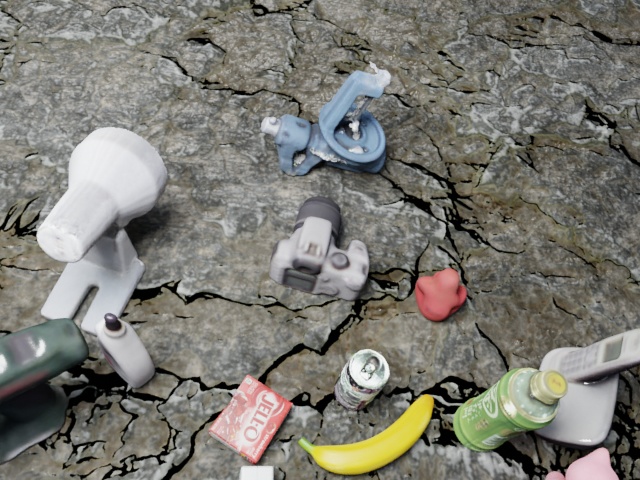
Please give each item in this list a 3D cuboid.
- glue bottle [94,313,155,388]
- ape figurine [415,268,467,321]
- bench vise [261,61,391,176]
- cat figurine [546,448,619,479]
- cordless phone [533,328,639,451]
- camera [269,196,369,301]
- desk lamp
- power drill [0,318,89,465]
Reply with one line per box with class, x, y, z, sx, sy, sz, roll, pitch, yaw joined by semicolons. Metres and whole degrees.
glue bottle;-0.242;0.124;0.694;0.078;0.173;0.037;39;61;12
ape figurine;0.183;0.075;0.855;0.077;0.092;0.076;30;59;7
bench vise;0.021;-0.177;0.894;0.208;0.220;0.121;-13;63;-18
cat figurine;0.323;0.325;0.722;0.128;0.118;0.067;-30;69;-25
cordless phone;0.367;0.196;0.765;0.094;0.185;0.148;23;59;3
camera;0.008;0.003;0.857;0.143;0.101;0.137;15;58;-2
desk lamp;-0.284;-0.010;0.741;0.118;0.213;0.203;17;58;0
power drill;-0.359;0.176;0.620;0.230;0.208;0.075;-31;70;-25
